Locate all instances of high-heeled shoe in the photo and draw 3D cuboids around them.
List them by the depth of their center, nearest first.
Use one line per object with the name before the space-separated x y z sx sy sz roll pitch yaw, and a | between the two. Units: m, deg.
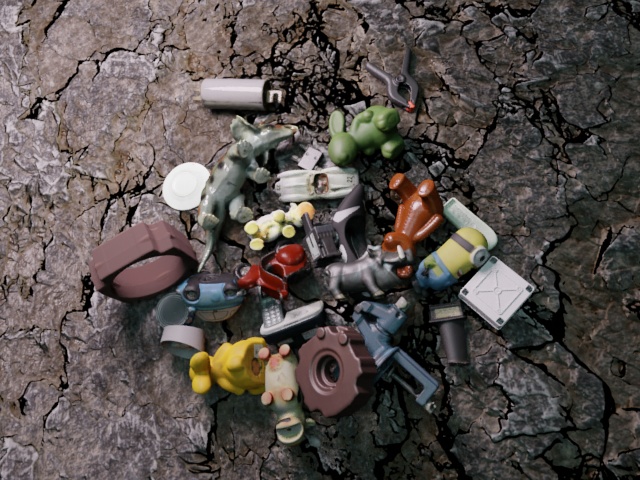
high-heeled shoe | 0.096 0.007 1.174 0.145 0.086 0.248 18 96 37

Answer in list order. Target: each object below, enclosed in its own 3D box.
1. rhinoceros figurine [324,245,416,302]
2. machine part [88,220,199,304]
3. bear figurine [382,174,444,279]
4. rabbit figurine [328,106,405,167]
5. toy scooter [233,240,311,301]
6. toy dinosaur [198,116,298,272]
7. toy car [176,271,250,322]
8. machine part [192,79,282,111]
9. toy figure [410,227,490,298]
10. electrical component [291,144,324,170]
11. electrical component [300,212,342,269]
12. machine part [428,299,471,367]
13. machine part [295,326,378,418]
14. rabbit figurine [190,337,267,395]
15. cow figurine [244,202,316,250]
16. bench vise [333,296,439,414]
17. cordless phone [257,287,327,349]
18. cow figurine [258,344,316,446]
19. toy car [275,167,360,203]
rhinoceros figurine | 0.104 0.067 1.105 0.190 0.073 0.112 -14 74 12
machine part | -0.396 0.051 1.214 0.201 0.201 0.087 -30 68 3
bear figurine | 0.180 -0.026 1.160 0.120 0.131 0.196 25 75 48
rabbit figurine | 0.083 -0.239 1.231 0.170 0.121 0.159 -34 52 -15
toy scooter | -0.085 0.074 1.169 0.184 0.075 0.135 -26 43 -33
toy dinosaur | -0.215 -0.132 1.275 0.404 0.131 0.192 -55 26 6
toy car | -0.235 0.130 1.214 0.162 0.109 0.102 0 108 7
machine part | -0.213 -0.371 1.368 0.243 0.079 0.079 4 75 14
toy figure | 0.271 0.046 1.131 0.180 0.082 0.089 -35 84 16
electrical component | -0.021 -0.195 1.304 0.094 0.021 0.063 30 81 19
electrical component | -0.002 -0.004 1.179 0.048 0.075 0.119 -9 67 -29
machine part | 0.274 0.195 1.117 0.084 0.039 0.139 -11 70 0
machine part | 0.027 0.257 1.051 0.179 0.056 0.179 -11 73 40
rabbit figurine | -0.211 0.282 1.148 0.173 0.162 0.122 -11 83 27
cow figurine | -0.091 -0.038 1.242 0.167 0.098 0.068 -23 98 -3
bench vise | 0.150 0.238 1.079 0.241 0.128 0.223 41 86 21
cordless phone | -0.067 0.140 1.191 0.147 0.088 0.184 -22 51 5
cow figurine | -0.070 0.328 1.116 0.086 0.127 0.195 -17 56 11
toy car | -0.007 -0.129 1.254 0.202 0.056 0.073 -3 90 10
